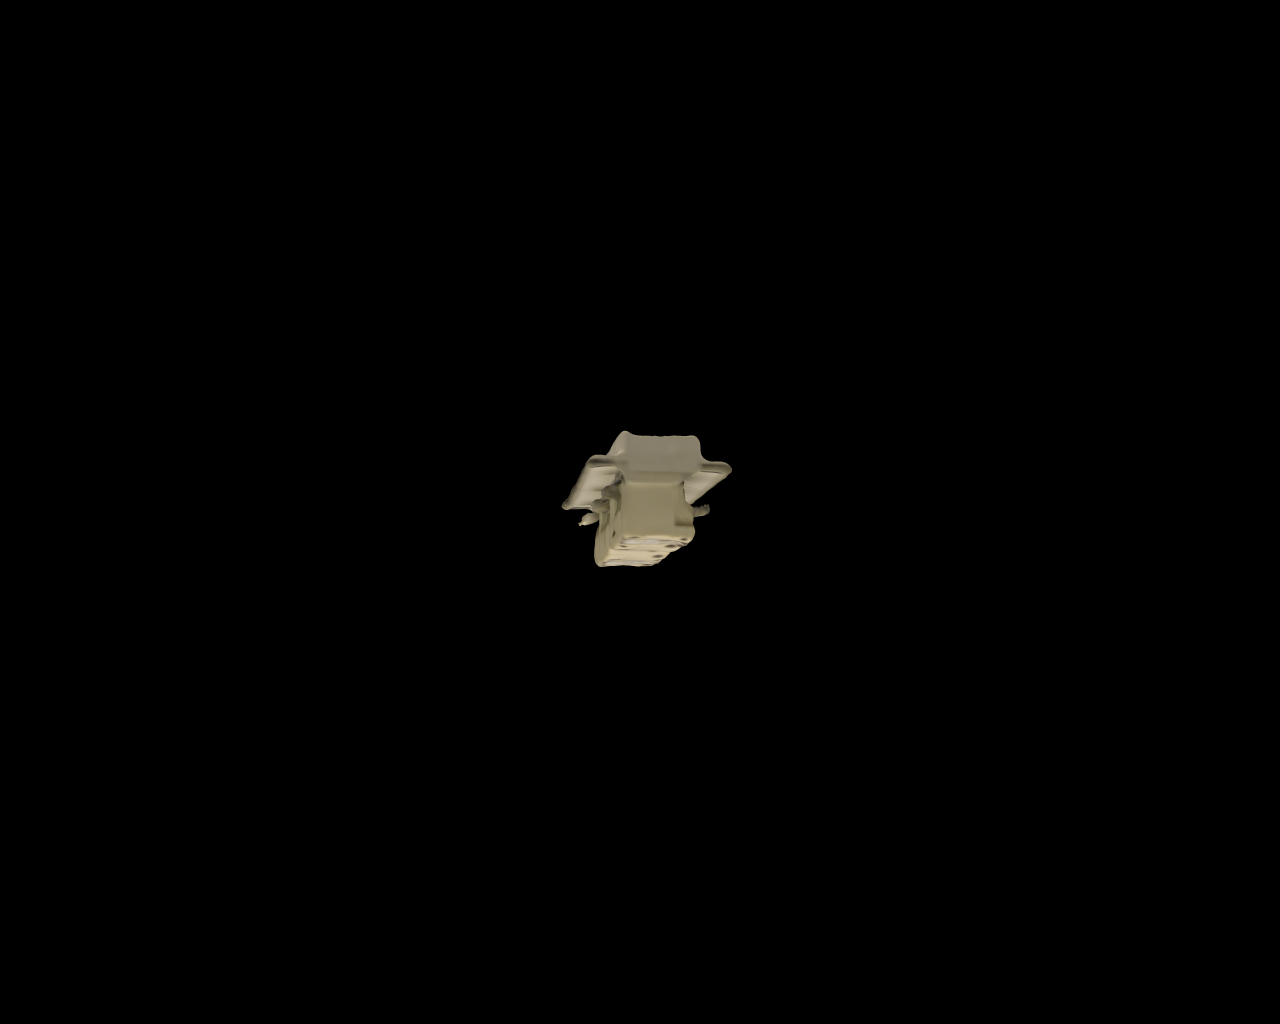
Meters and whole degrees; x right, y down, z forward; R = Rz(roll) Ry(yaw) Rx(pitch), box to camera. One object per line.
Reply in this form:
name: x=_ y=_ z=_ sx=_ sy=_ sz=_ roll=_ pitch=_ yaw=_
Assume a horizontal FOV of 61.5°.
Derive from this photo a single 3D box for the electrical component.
electrical component: x=0.001 y=-0.003 z=0.650 sx=0.079 sy=0.063 sz=0.121 roll=2 pitch=-12 yaw=-11
